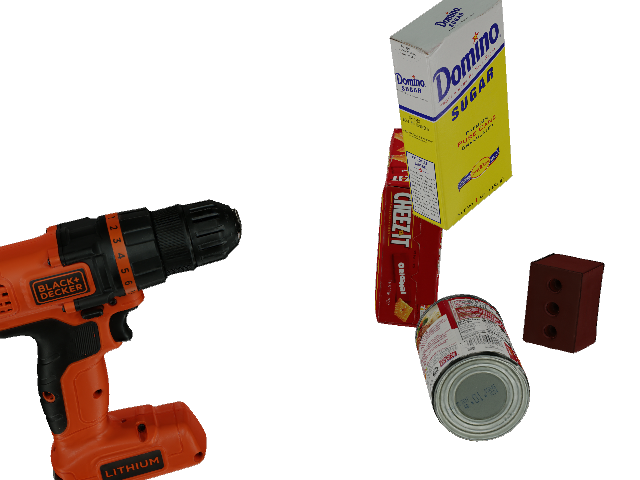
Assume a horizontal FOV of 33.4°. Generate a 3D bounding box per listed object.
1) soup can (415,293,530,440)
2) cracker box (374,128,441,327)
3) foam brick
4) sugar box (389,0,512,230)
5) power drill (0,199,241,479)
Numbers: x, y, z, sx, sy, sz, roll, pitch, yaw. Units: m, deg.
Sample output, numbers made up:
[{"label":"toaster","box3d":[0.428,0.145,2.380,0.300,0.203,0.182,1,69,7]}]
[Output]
[{"label":"soup can","box3d":[0.106,0.088,0.756,0.068,0.068,0.102,0,19,-1]},{"label":"cracker box","box3d":[0.104,-0.021,1.215,0.072,0.164,0.213,4,22,6]},{"label":"foam brick","box3d":[0.221,0.056,0.972,0.053,0.078,0.051,12,18,34]},{"label":"sugar box","box3d":[0.110,-0.105,0.865,0.048,0.176,0.093,30,56,36]},{"label":"power drill","box3d":[-0.130,0.069,0.707,0.184,0.187,0.057,-13,27,-7]}]
